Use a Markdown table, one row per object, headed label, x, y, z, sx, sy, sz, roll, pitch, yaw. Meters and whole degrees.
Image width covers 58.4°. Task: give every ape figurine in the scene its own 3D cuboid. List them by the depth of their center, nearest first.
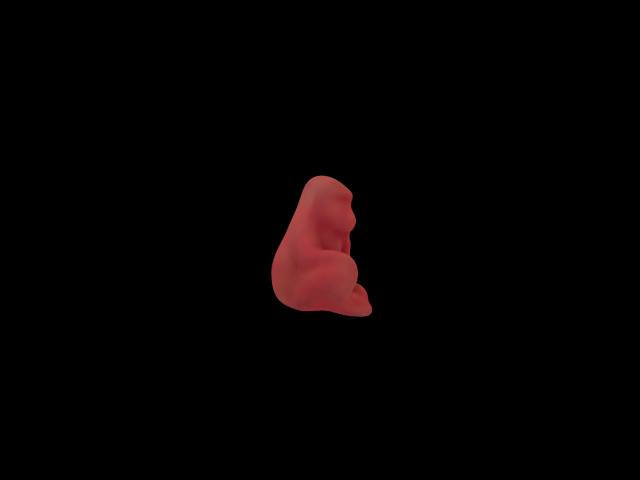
| label | x | y | z | sx | sy | sz | roll | pitch | yaw |
| --- | --- | --- | --- | --- | --- | --- | --- | --- | --- |
| ape figurine | 0.004 | 0.001 | 0.400 | 0.076 | 0.092 | 0.078 | 4 | 11 | 20 |
